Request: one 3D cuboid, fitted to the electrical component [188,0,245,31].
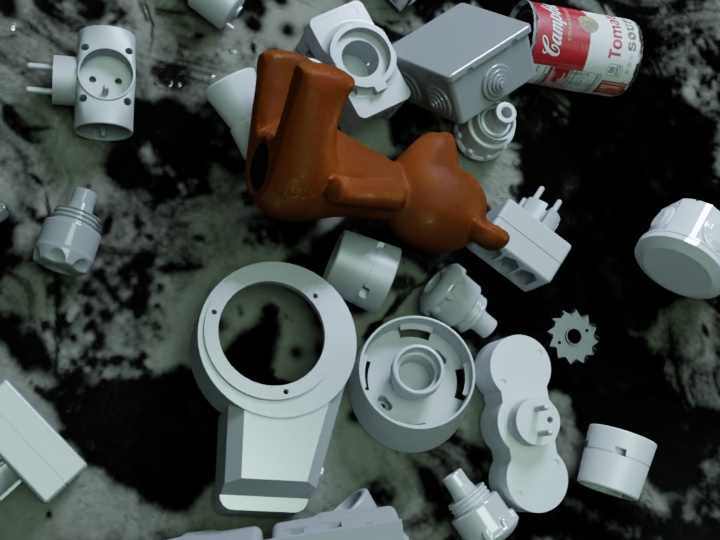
[{"bbox_3d":[-0.125,-0.226,0.853,0.078,0.040,0.040,37,71,-6],"label":"electrical component"}]

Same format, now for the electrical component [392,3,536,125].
[{"bbox_3d":[0.083,-0.168,0.874,0.100,0.100,0.048,-34,129,-18],"label":"electrical component"}]

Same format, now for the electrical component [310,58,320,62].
[{"bbox_3d":[-0.046,-0.142,0.856,0.040,0.046,0.040,3,78,-16],"label":"electrical component"}]

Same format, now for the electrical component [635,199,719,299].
[{"bbox_3d":[0.278,-0.017,0.908,0.080,0.080,0.051,38,66,-6],"label":"electrical component"}]

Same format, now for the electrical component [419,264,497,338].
[{"bbox_3d":[0.082,0.029,0.860,0.062,0.048,0.048,40,71,-13],"label":"electrical component"}]

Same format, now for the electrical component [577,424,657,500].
[{"bbox_3d":[0.205,0.155,0.865,0.055,0.055,0.047,22,77,-11],"label":"electrical component"}]

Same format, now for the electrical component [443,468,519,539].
[{"bbox_3d":[0.088,0.183,0.830,0.048,0.048,0.062,-32,82,-20],"label":"electrical component"}]

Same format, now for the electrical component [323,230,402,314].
[{"bbox_3d":[0.000,0.000,0.837,0.047,0.055,0.055,22,74,-6],"label":"electrical component"}]

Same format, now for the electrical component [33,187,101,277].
[{"bbox_3d":[-0.210,-0.029,0.787,0.043,0.043,0.062,19,73,-12],"label":"electrical component"}]

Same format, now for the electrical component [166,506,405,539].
[{"bbox_3d":[-0.058,0.232,0.744,0.186,0.060,0.105,-8,90,-3],"label":"electrical component"}]

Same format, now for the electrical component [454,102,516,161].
[{"bbox_3d":[0.109,-0.120,0.888,0.048,0.062,0.048,3,78,-16],"label":"electrical component"}]

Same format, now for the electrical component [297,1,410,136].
[{"bbox_3d":[-0.005,-0.163,0.867,0.050,0.056,0.089,-27,87,-19],"label":"electrical component"}]

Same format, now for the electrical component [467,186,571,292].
[{"bbox_3d":[0.140,-0.034,0.887,0.066,0.047,0.076,37,72,-6],"label":"electrical component"}]

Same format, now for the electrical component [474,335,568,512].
[{"bbox_3d":[0.131,0.119,0.839,0.052,0.074,0.138,-4,80,-17],"label":"electrical component"}]

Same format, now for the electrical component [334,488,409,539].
[{"bbox_3d":[0.006,0.198,0.802,0.045,0.045,0.055,-41,92,-19],"label":"electrical component"}]

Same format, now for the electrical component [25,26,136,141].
[{"bbox_3d":[-0.210,-0.141,0.809,0.079,0.044,0.077,2,78,-15],"label":"electrical component"}]

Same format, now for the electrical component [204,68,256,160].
[{"bbox_3d":[-0.088,-0.119,0.843,0.044,0.044,0.065,-28,92,-19],"label":"electrical component"}]

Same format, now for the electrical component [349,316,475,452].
[{"bbox_3d":[0.041,0.087,0.838,0.099,0.064,0.099,3,68,-6],"label":"electrical component"}]

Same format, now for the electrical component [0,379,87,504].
[{"bbox_3d":[-0.246,0.132,0.741,0.076,0.047,0.083,-44,93,-21],"label":"electrical component"}]
